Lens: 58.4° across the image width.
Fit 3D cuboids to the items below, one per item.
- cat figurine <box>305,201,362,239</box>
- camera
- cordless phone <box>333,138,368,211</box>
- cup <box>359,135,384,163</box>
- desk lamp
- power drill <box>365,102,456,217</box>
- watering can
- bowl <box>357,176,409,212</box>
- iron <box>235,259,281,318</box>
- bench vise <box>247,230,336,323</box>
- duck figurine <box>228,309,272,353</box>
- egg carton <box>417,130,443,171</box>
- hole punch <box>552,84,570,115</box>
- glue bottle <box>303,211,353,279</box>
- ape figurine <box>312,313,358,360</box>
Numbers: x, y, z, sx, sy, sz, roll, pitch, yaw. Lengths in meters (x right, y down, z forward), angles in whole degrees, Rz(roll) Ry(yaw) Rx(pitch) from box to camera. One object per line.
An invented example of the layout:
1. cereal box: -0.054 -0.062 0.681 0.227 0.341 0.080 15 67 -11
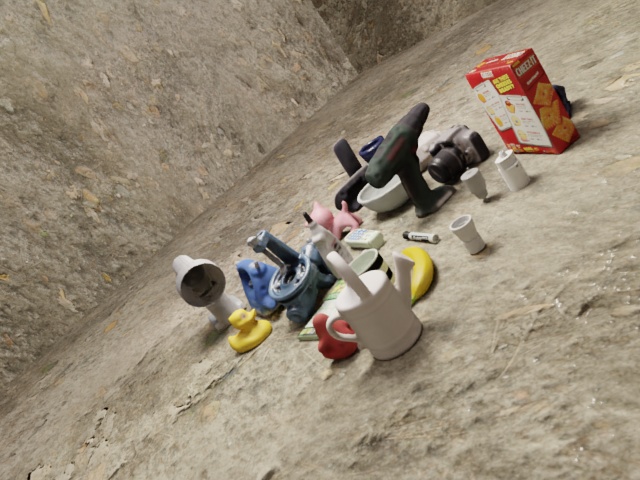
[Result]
1. cat figurine: 0.029 -0.056 1.519 0.127 0.118 0.067 -29 20 22
2. camera: 0.312 -0.208 1.397 0.137 0.101 0.142 -43 19 -19
3. cordless phone: 0.073 -0.186 1.650 0.148 0.185 0.094 -45 20 -23
4. cup: 0.186 -0.267 1.785 0.091 0.095 0.118 -20 25 42
5. desk lamp: -0.300 0.134 1.505 0.118 0.214 0.202 -42 19 -15
6. power drill: 0.215 -0.170 1.307 0.230 0.209 0.075 -44 19 -20
7. watering can: 0.080 0.089 0.938 0.173 0.194 0.100 -44 20 -21
8. bowl: 0.183 -0.122 1.465 0.167 0.075 0.167 -33 18 13
9. iron: -0.161 0.100 1.446 0.119 0.142 0.257 -44 19 -20
10. bench vise: -0.072 0.051 1.275 0.121 0.220 0.207 -30 19 20
11. duck figurine: -0.174 0.201 1.313 0.104 0.086 0.077 -35 18 7
12. egg carton: 0.285 -0.243 1.584 0.150 0.069 0.107 -37 18 0
13. hole punch: 0.506 -0.313 1.310 0.108 0.091 0.101 -24 22 35
14. glue bottle: 0.012 0.005 1.309 0.037 0.173 0.078 -27 21 27
15. ape figurine: 0.021 0.166 1.024 0.078 0.092 0.076 -42 19 -15
